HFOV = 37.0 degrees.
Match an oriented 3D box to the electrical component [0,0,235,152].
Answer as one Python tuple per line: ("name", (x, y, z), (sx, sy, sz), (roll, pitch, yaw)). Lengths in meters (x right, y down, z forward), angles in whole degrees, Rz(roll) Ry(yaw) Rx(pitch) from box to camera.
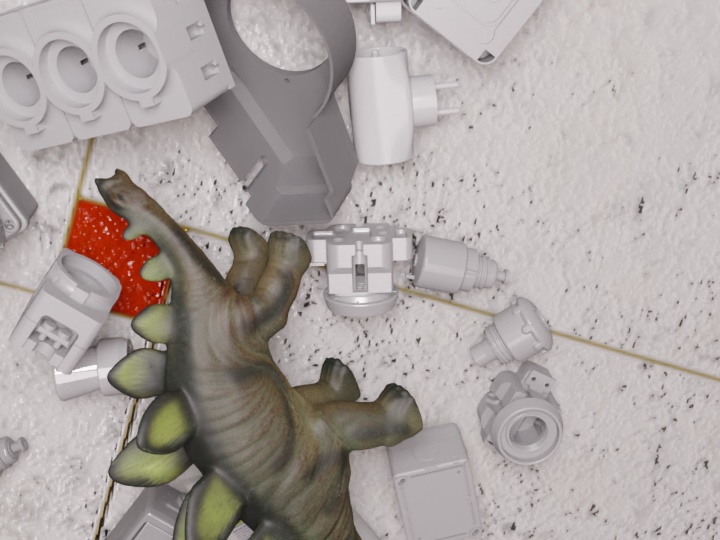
("electrical component", (-0.172, -0.137, 0.701), (0.150, 0.061, 0.089), (-7, 114, 30))

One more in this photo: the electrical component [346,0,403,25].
("electrical component", (-0.003, -0.207, 0.728), (0.057, 0.058, 0.078), (-4, 111, -6))

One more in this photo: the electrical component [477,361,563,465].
("electrical component", (0.130, 0.120, 0.862), (0.058, 0.057, 0.078), (25, 106, -13))

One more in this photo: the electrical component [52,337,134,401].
("electrical component", (-0.203, 0.075, 0.823), (0.055, 0.045, 0.045), (-6, 111, -3))

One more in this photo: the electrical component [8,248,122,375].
("electrical component", (-0.210, 0.025, 0.779), (0.050, 0.089, 0.055), (33, 105, -15))

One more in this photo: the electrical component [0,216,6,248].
("electrical component", (-0.274, -0.048, 0.704), (0.056, 0.050, 0.089), (-6, 111, -3))

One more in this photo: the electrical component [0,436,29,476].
("electrical component", (-0.299, 0.151, 0.845), (0.078, 0.040, 0.040), (-23, 111, 4))

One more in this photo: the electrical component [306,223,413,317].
("electrical component", (0.000, 0.000, 0.805), (0.078, 0.058, 0.057), (-1, 109, 1))

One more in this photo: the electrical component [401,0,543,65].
("electrical component", (0.088, -0.207, 0.735), (0.078, 0.057, 0.113), (35, 104, -16))

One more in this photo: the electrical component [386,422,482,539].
("electrical component", (0.061, 0.179, 0.880), (0.062, 0.061, 0.096), (-13, 119, 0))

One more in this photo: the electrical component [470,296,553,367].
("electrical component", (0.117, 0.054, 0.844), (0.062, 0.048, 0.048), (-32, 110, 14))

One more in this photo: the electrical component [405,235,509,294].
("electrical component", (0.075, -0.001, 0.820), (0.078, 0.040, 0.040), (10, 109, -9))

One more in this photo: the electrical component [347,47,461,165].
("electrical component", (0.033, -0.120, 0.770), (0.079, 0.044, 0.077), (-6, 111, -3))

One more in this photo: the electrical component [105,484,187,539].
("electrical component", (-0.163, 0.221, 0.872), (0.062, 0.061, 0.096), (34, 104, -16))

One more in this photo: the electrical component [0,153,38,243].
("electrical component", (-0.305, -0.053, 0.759), (0.109, 0.056, 0.108), (-30, 110, 6))
